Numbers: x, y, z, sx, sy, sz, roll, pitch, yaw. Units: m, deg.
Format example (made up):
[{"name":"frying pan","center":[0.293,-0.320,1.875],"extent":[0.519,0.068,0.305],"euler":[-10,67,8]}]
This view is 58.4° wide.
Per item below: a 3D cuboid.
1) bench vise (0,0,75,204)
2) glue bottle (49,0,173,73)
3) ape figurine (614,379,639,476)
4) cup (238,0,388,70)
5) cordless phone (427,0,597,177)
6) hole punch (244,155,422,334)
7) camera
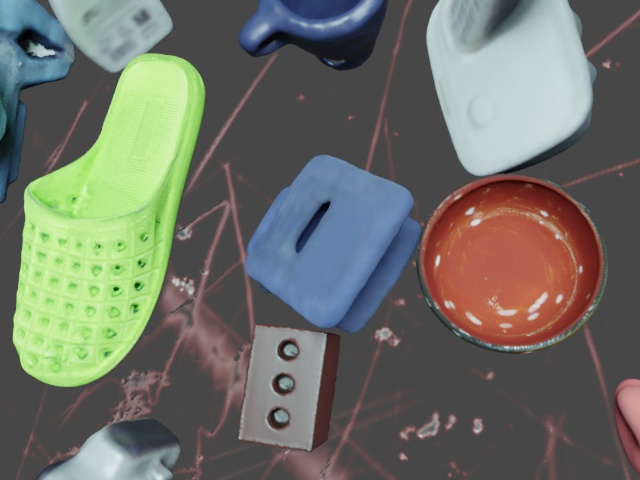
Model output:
[{"name":"bench vise","center":[-0.298,-0.146,0.422],"extent":[0.121,0.220,0.207],"euler":[-5,77,12]},{"name":"glue bottle","center":[-0.182,-0.196,0.432],"extent":[0.078,0.173,0.037],"euler":[-36,73,3]},{"name":"ape figurine","center":[0.209,0.107,0.323],"extent":[0.077,0.092,0.076],"euler":[30,86,17]},{"name":"cup","center":[0.001,-0.161,0.425],"extent":[0.118,0.095,0.091],"euler":[-37,73,3]},{"name":"cordless phone","center":[0.117,-0.131,0.346],"extent":[0.094,0.185,0.147],"euler":[-16,75,9]},{"name":"hole punch","center":[0.004,0.001,0.391],"extent":[0.101,0.091,0.109],"euler":[31,86,17]},{"name":"camera","center":[-0.128,0.211,0.369],"extent":[0.136,0.101,0.143],"euler":[33,86,17]}]
